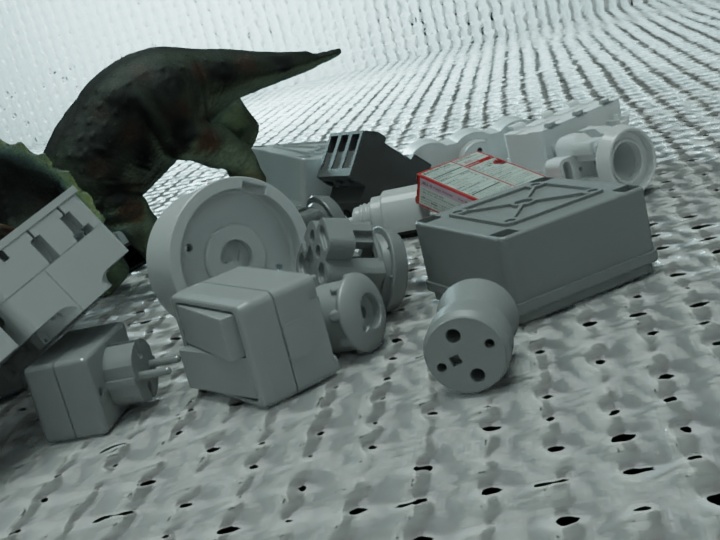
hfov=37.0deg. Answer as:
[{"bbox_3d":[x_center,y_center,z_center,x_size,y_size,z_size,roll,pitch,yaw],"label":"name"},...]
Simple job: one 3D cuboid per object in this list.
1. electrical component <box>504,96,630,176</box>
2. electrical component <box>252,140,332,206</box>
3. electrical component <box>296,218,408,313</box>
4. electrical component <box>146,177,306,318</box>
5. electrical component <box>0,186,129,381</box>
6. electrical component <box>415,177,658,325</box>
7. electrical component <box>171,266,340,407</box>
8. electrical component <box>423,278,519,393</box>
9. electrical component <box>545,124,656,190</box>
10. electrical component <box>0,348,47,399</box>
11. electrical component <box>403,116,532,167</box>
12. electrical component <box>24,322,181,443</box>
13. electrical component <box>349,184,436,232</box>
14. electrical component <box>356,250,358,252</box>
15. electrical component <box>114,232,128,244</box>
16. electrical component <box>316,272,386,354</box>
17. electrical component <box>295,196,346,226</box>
[{"bbox_3d":[0.181,-0.108,0.934,0.121,0.063,0.079,-26,18,-39],"label":"electrical component"},{"bbox_3d":[-0.036,-0.091,1.029,0.109,0.056,0.109,-9,16,-32],"label":"electrical component"},{"bbox_3d":[-0.005,0.001,0.695,0.057,0.078,0.058,0,49,-21],"label":"electrical component"},{"bbox_3d":[-0.094,-0.008,0.740,0.108,0.108,0.060,-24,11,-33],"label":"electrical component"},{"bbox_3d":[-0.227,0.043,0.626,0.105,0.060,0.186,-35,10,46],"label":"electrical component"},{"bbox_3d":[0.108,-0.016,0.673,0.109,0.056,0.109,-20,16,-22],"label":"electrical component"},{"bbox_3d":[-0.069,0.037,0.625,0.061,0.061,0.096,-24,17,-34],"label":"electrical component"},{"bbox_3d":[0.058,0.034,0.555,0.045,0.045,0.055,-10,16,16],"label":"electrical component"},{"bbox_3d":[0.196,-0.085,0.851,0.078,0.058,0.057,-22,14,-29],"label":"electrical component"},{"bbox_3d":[-0.260,0.037,0.736,0.062,0.096,0.061,-1,16,41],"label":"electrical component"},{"bbox_3d":[0.111,-0.105,1.011,0.138,0.052,0.073,-15,15,-4],"label":"electrical component"},{"bbox_3d":[-0.144,0.062,0.633,0.077,0.047,0.065,-11,15,11],"label":"electrical component"},{"bbox_3d":[0.024,-0.046,0.897,0.078,0.040,0.040,-10,15,15],"label":"electrical component"},{"bbox_3d":[0.000,0.000,0.749,0.046,0.040,0.040,-8,15,3],"label":"electrical component"},{"bbox_3d":[-0.278,-0.035,1.062,0.096,0.061,0.061,-8,37,21],"label":"electrical component"},{"bbox_3d":[-0.019,0.030,0.647,0.062,0.048,0.048,-13,13,32],"label":"electrical component"},{"bbox_3d":[-0.043,-0.025,0.848,0.057,0.058,0.078,-23,17,-23],"label":"electrical component"}]
